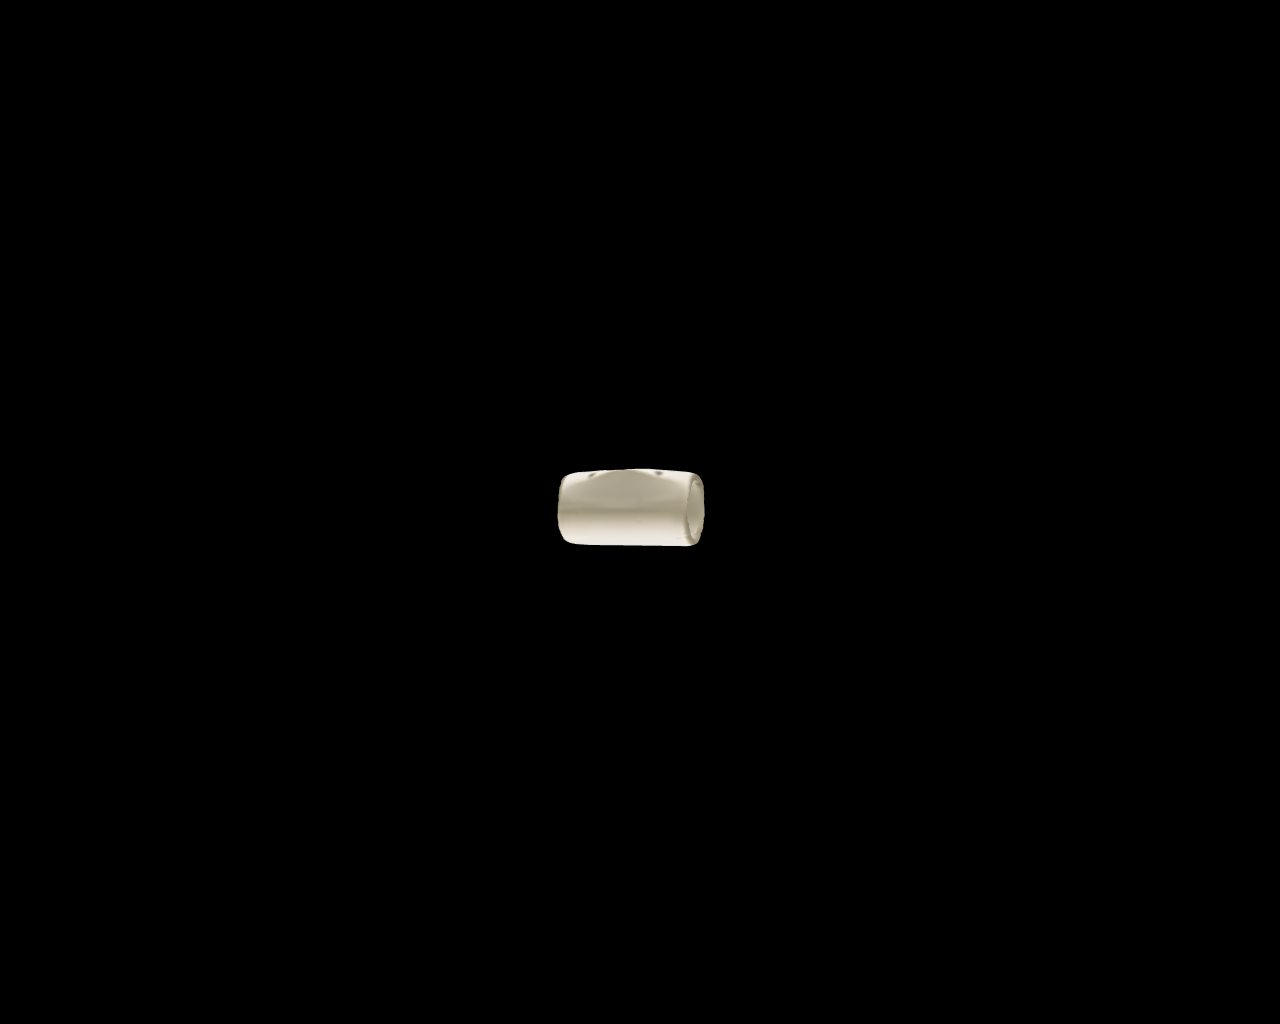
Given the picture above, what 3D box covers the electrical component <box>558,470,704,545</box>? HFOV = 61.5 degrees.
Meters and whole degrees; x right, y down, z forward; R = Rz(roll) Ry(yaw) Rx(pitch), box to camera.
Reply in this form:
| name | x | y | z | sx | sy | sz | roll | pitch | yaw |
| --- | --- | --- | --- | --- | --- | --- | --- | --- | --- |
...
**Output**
| name | x | y | z | sx | sy | sz | roll | pitch | yaw |
| --- | --- | --- | --- | --- | --- | --- | --- | --- | --- |
| electrical component | 0.001 | -0.003 | 0.650 | 0.077 | 0.043 | 0.079 | 0 | 0 | 17 |
